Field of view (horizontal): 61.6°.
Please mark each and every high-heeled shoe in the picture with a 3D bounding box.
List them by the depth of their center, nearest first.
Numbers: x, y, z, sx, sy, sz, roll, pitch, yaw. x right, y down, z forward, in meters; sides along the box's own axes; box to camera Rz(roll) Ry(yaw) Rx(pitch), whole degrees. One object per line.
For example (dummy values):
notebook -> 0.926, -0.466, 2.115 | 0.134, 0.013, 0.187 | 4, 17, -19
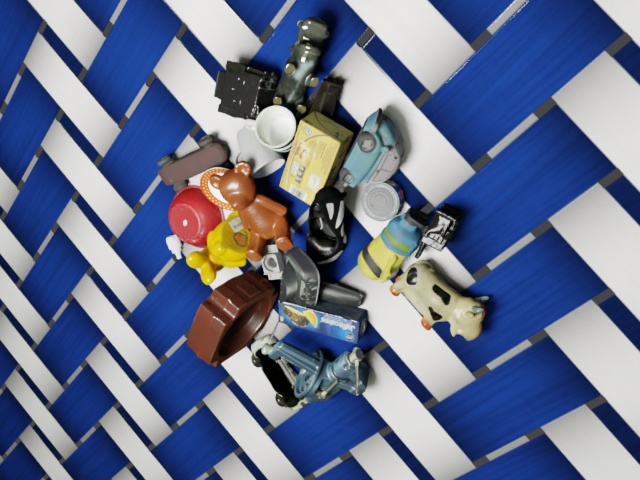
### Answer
high-heeled shoe -> -0.002, -0.003, 1.127 | 0.086, 0.145, 0.248 | 27, 117, 17

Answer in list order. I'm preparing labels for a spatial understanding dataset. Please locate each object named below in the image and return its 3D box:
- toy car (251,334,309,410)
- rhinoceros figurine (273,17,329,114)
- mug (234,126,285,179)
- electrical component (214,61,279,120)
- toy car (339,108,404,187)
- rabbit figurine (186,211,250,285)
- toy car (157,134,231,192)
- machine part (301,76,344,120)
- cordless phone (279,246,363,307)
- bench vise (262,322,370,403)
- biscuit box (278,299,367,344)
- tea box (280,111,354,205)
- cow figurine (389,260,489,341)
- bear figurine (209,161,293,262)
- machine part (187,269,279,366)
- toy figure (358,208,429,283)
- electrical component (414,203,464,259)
toy car -> -0.099, 0.330, 1.330 | 0.073, 0.056, 0.201 | -31, 92, 23
rhinoceros figurine -> -0.035, -0.344, 1.070 | 0.073, 0.112, 0.190 | 17, 131, -12
mug -> -0.144, -0.194, 1.181 | 0.109, 0.081, 0.107 | -31, 81, 28
electrical component -> -0.164, -0.317, 1.152 | 0.134, 0.058, 0.114 | 22, 106, 26
toy car -> 0.110, -0.166, 1.055 | 0.103, 0.109, 0.161 | 25, 125, -3
rabbit figurine -> -0.232, 0.036, 1.264 | 0.122, 0.162, 0.173 | 50, 138, -10
toy car -> -0.299, -0.180, 1.270 | 0.202, 0.053, 0.089 | -18, 118, 30
machine part -> 0.005, -0.269, 1.107 | 0.084, 0.039, 0.138 | 36, 119, 18
cordless phone -> 0.008, 0.096, 1.165 | 0.184, 0.089, 0.146 | 14, 144, 4
bench vise -> -0.015, 0.287, 1.219 | 0.240, 0.129, 0.223 | 30, 142, -12
biscuit box -> 0.006, 0.175, 1.227 | 0.203, 0.063, 0.059 | 12, 112, 22
tea box -> -0.010, -0.165, 1.108 | 0.098, 0.068, 0.169 | 33, 129, 10
cow figurine -> 0.251, 0.122, 1.087 | 0.195, 0.085, 0.127 | 46, 125, 7
bear figurine -> -0.148, -0.064, 1.155 | 0.120, 0.132, 0.195 | -19, 137, 21
machine part -> -0.201, 0.177, 1.242 | 0.087, 0.201, 0.201 | 36, 123, 18
toy figure -> 0.149, 0.010, 1.101 | 0.089, 0.082, 0.180 | 45, 125, 22
electrical component -> 0.232, -0.008, 1.057 | 0.048, 0.075, 0.119 | 28, 112, 16
